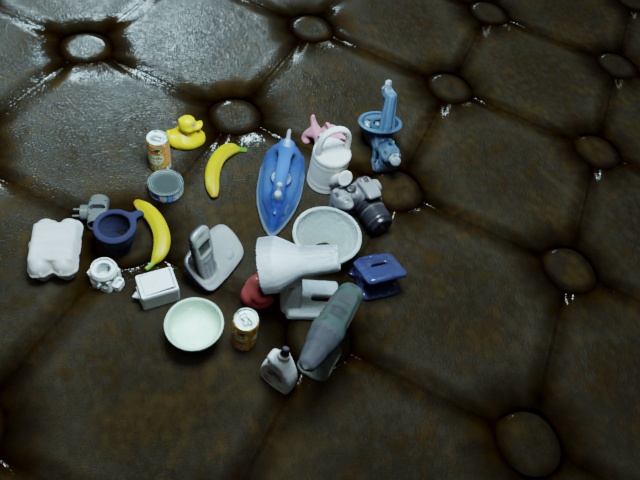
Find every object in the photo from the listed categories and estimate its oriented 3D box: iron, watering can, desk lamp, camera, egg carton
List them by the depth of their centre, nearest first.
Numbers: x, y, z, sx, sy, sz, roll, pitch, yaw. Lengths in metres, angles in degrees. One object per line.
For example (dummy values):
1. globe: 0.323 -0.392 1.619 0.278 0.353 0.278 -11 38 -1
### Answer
1. desk lamp: -0.043 0.078 1.233 0.203 0.213 0.118 2 56 -9
2. egg carton: -0.579 0.019 1.255 0.107 0.069 0.150 -2 56 -12
3. iron: -0.097 -0.146 1.419 0.118 0.141 0.258 9 55 -5
4. camera: 0.112 -0.083 1.442 0.143 0.101 0.136 -19 62 -22
5. watering can: 0.033 -0.208 1.455 0.101 0.194 0.172 -34 68 -29

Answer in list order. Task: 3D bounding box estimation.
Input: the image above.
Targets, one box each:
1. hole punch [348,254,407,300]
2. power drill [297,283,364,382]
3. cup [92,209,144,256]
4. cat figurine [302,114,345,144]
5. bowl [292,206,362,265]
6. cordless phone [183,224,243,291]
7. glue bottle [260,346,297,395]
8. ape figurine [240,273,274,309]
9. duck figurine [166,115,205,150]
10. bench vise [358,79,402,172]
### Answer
1. hole punch: 0.135 0.075 1.345 0.109 0.091 0.101 -12 59 -18
2. power drill: 0.012 0.204 1.160 0.075 0.208 0.230 27 55 8
3. cup: -0.445 -0.015 1.289 0.091 0.095 0.118 42 59 18
4. cat figurine: 0.012 -0.287 1.552 0.067 0.118 0.127 -29 66 -27
5. bowl: 0.013 0.005 1.378 0.167 0.075 0.167 5 55 -7
6. cordless phone: -0.234 0.012 1.257 0.094 0.185 0.148 28 56 9
7. glue bottle: -0.077 0.248 1.134 0.078 0.173 0.037 31 56 11
8. ape figurine: -0.138 0.107 1.268 0.076 0.092 0.077 -5 57 -14
9. duck figurine: -0.353 -0.289 1.501 0.105 0.086 0.077 -8 58 -16
10. bench vise: 0.187 -0.303 1.535 0.122 0.220 0.207 -24 64 -25
